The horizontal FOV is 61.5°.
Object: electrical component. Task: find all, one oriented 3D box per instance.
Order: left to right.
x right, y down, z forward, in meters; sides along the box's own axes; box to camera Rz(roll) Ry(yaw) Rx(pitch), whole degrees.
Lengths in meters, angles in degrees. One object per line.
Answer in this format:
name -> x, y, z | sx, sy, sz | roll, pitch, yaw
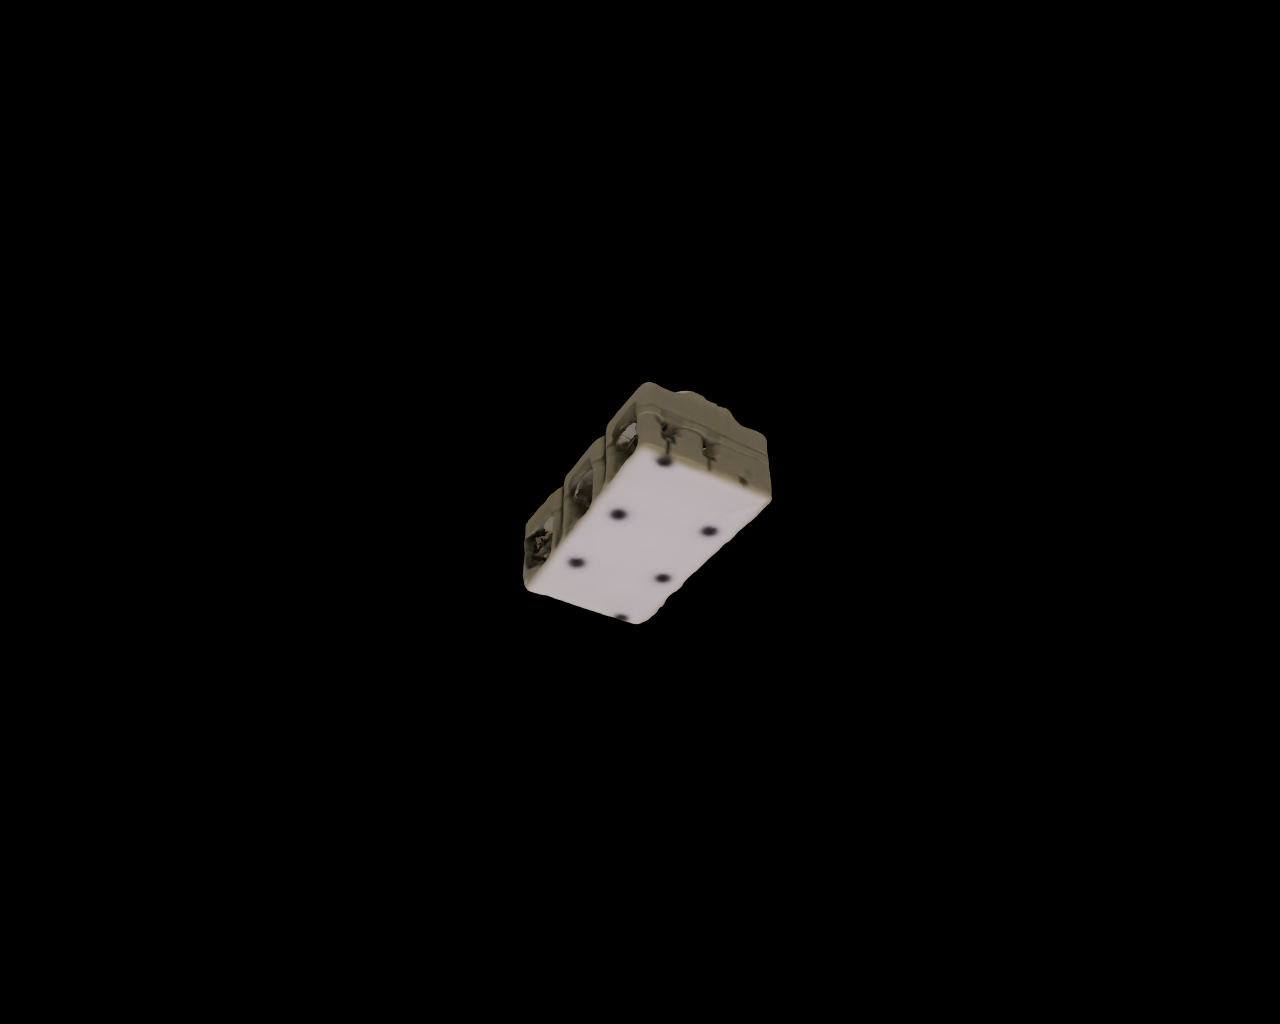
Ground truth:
electrical component -> 0.001, -0.003, 0.650 | 0.089, 0.062, 0.150 | 22, -45, -24
